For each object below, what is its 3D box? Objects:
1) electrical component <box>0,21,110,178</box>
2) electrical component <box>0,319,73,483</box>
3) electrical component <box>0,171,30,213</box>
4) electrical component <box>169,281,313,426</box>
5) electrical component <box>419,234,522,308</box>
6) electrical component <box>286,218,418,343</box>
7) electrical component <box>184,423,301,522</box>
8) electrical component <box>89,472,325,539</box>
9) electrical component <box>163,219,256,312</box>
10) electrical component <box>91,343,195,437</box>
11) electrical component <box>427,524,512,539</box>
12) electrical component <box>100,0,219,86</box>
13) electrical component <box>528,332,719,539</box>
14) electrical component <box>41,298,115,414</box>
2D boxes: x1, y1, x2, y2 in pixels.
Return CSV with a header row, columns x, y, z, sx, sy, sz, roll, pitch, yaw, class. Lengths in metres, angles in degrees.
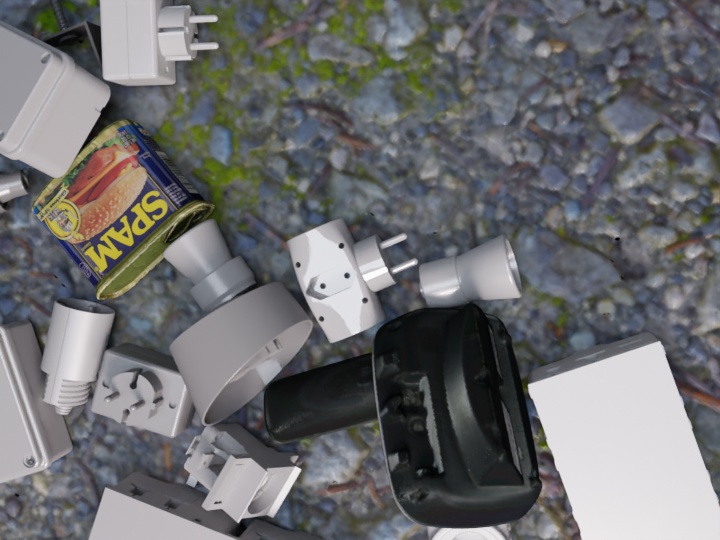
x,y,z,sx,sy,sz,roll,pitch,yaw,class
-0.239,-0.122,0.739,0.113,0.057,0.078,29,88,31,electrical component
-0.283,0.103,0.788,0.109,0.056,0.108,-18,91,10,electrical component
-0.273,-0.056,0.782,0.062,0.048,0.048,-14,92,2,electrical component
-0.079,0.054,0.733,0.099,0.099,0.064,-33,82,10,electrical component
0.073,0.005,0.734,0.065,0.044,0.044,-16,92,14,electrical component
0.000,0.000,0.743,0.079,0.043,0.077,-23,90,10,electrical component
-0.084,0.139,0.754,0.064,0.081,0.042,35,99,28,electrical component
-0.101,0.228,0.767,0.186,0.060,0.105,20,97,7,electrical component
-0.105,-0.002,0.759,0.045,0.045,0.055,-36,88,10,electrical component
-0.155,0.087,0.757,0.066,0.077,0.047,17,97,7,electrical component
0.076,0.190,0.737,0.054,0.059,0.095,-6,93,9,electrical component
-0.136,-0.164,0.750,0.077,0.047,0.065,-1,94,7,electrical component
0.178,0.127,0.715,0.089,0.062,0.150,-20,91,10,electrical component
-0.208,0.065,0.780,0.043,0.043,0.081,15,96,8,electrical component
